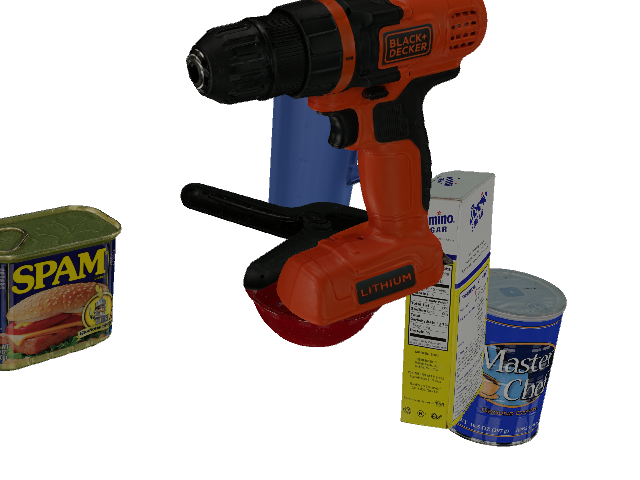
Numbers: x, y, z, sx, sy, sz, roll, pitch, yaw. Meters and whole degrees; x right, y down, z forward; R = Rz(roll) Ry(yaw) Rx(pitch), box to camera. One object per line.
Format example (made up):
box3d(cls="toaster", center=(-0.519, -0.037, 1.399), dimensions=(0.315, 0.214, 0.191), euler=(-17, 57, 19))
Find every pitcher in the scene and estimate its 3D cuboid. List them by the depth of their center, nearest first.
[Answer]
box3d(cls="pitcher", center=(0.004, -0.129, 1.413), dimensions=(0.144, 0.243, 0.149), euler=(-2, 24, -20))

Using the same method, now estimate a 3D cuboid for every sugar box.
box3d(cls="sugar box", center=(0.095, 0.042, 0.796), dimensions=(0.048, 0.176, 0.093), euler=(5, 16, 23))

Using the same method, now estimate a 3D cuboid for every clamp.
box3d(cls="clamp", center=(-0.010, -0.001, 0.971), dimensions=(0.209, 0.036, 0.165), euler=(4, 29, -24))

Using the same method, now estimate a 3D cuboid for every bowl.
box3d(cls="bowl", center=(-0.007, 0.076, 1.224), dimensions=(0.162, 0.055, 0.162), euler=(4, 26, -2))

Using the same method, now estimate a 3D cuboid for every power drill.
box3d(cls="power drill", center=(0.013, -0.048, 0.607), dimensions=(0.184, 0.188, 0.057), euler=(-17, 34, -28))

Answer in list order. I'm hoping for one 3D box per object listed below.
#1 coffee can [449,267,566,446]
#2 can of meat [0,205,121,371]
box3d(cls="coffee can", center=(0.172, 0.111, 1.027), dimensions=(0.103, 0.140, 0.103), euler=(6, 22, -3))
box3d(cls="can of meat", center=(-0.185, 0.031, 0.707), dimensions=(0.101, 0.084, 0.058), euler=(-15, 31, -42))
